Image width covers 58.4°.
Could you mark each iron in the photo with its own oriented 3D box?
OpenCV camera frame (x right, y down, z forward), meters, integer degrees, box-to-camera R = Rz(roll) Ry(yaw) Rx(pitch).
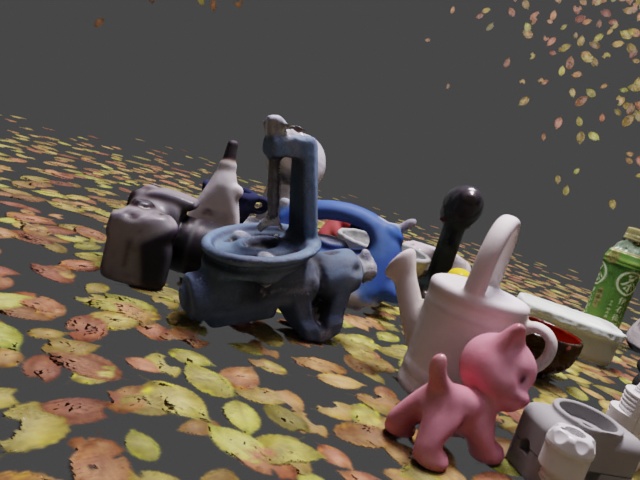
[{"bbox_3d":[0.008,0.003,0.826,0.258,0.141,0.119,18,10,5],"label":"iron"}]

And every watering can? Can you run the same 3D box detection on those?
[{"bbox_3d":[0.145,0.065,0.566,0.172,0.194,0.101,18,10,5],"label":"watering can"}]

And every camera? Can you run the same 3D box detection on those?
[{"bbox_3d":[-0.167,-0.003,0.678,0.137,0.101,0.143,16,10,-5],"label":"camera"}]

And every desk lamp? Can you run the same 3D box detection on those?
[{"bbox_3d":[-0.067,-0.108,1.101,0.118,0.213,0.203,18,10,3],"label":"desk lamp"}]

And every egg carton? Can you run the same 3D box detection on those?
[{"bbox_3d":[0.221,0.052,1.132,0.150,0.069,0.107,16,10,-4],"label":"egg carton"}]

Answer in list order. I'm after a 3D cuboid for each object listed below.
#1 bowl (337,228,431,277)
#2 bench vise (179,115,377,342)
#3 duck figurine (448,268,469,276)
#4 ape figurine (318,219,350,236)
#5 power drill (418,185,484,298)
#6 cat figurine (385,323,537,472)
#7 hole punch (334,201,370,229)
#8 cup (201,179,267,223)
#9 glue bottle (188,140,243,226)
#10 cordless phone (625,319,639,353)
[{"bbox_3d":[0.100,0.039,0.978,0.167,0.075,0.167,17,10,-3],"label":"bowl"},{"bbox_3d":[-0.030,-0.010,0.606,0.121,0.220,0.208,25,13,40],"label":"bench vise"},{"bbox_3d":[0.201,0.085,0.866,0.077,0.086,0.105,19,10,9],"label":"duck figurine"},{"bbox_3d":[0.035,-0.020,1.145,0.076,0.092,0.077,15,10,-10],"label":"ape figurine"},{"bbox_3d":[0.226,0.004,0.995,0.075,0.208,0.230,18,10,7],"label":"power drill"},{"bbox_3d":[0.128,0.117,0.470,0.128,0.118,0.067,10,12,-36],"label":"cat figurine"},{"bbox_3d":[0.070,-0.042,1.329,0.108,0.091,0.101,19,10,9],"label":"hole punch"},{"bbox_3d":[-0.145,-0.040,0.941,0.118,0.095,0.091,12,11,-28],"label":"cup"},{"bbox_3d":[-0.140,-0.054,0.797,0.078,0.173,0.037,15,10,-13],"label":"glue bottle"},{"bbox_3d":[0.663,0.143,1.045,0.094,0.185,0.147,11,12,-32],"label":"cordless phone"}]
